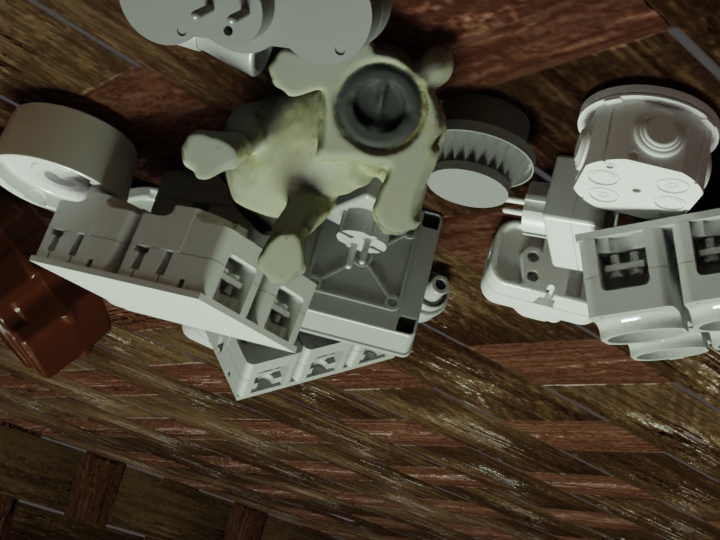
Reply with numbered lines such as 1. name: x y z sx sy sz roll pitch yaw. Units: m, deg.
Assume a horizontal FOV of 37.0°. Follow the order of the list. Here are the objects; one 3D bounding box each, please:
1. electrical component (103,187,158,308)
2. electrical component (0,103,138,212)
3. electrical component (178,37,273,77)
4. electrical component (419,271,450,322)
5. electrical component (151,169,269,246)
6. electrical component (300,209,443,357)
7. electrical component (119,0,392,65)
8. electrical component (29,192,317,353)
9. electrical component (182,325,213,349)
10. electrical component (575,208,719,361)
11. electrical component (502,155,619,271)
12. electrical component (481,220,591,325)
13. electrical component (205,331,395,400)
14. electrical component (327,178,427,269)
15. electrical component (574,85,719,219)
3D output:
1. electrical component: -0.193 -0.015 0.946 0.108 0.108 0.060 23 165 -21
2. electrical component: -0.225 -0.088 0.830 0.108 0.060 0.108 13 160 5
3. electrical component: -0.084 -0.141 0.616 0.065 0.044 0.044 18 161 6
4. electrical component: 0.059 0.021 0.950 0.043 0.043 0.062 20 158 -15
5. electrical component: -0.116 -0.047 0.865 0.095 0.059 0.053 8 159 18
6. electrical component: 0.000 0.000 0.839 0.109 0.108 0.056 14 158 1
7. electrical component: -0.060 -0.135 0.543 0.138 0.073 0.052 10 117 14
8. electrical component: -0.135 -0.002 0.784 0.186 0.060 0.105 10 164 39
9. electrical component: -0.127 0.025 1.018 0.054 0.095 0.059 30 156 -35
10. electrical component: 0.217 0.016 0.698 0.105 0.060 0.186 -11 165 23
11. electrical component: 0.132 -0.039 0.728 0.076 0.047 0.083 11 161 19
12. electrical component: 0.144 0.004 0.826 0.095 0.053 0.059 14 161 2
13. electrical component: -0.046 0.039 0.899 0.150 0.089 0.061 -13 147 -27
14. electrical component: 0.006 -0.037 0.780 0.047 0.076 0.066 26 158 -26
15. electrical component: 0.163 -0.068 0.620 0.080 0.051 0.080 13 161 5
